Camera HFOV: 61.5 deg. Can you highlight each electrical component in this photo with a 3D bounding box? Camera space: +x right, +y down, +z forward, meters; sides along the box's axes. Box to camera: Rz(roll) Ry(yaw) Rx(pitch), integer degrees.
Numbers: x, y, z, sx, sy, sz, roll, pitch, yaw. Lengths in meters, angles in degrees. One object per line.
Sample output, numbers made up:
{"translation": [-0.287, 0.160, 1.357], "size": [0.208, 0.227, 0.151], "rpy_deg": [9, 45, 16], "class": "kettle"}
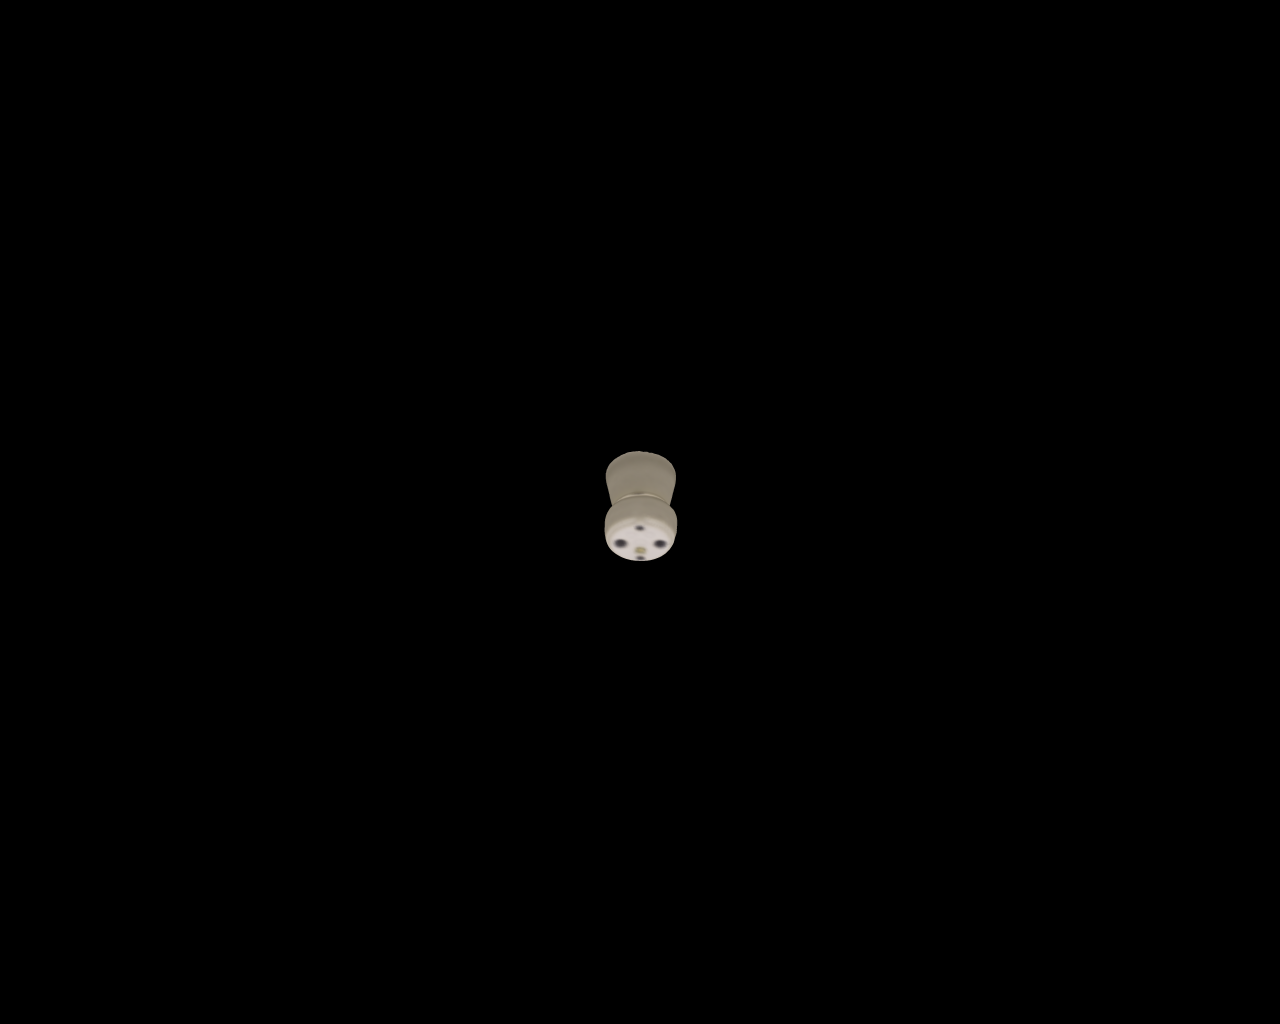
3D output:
{"translation": [0.001, -0.003, 0.650], "size": [0.045, 0.055, 0.044], "rpy_deg": [0, -39, 0], "class": "electrical component"}
